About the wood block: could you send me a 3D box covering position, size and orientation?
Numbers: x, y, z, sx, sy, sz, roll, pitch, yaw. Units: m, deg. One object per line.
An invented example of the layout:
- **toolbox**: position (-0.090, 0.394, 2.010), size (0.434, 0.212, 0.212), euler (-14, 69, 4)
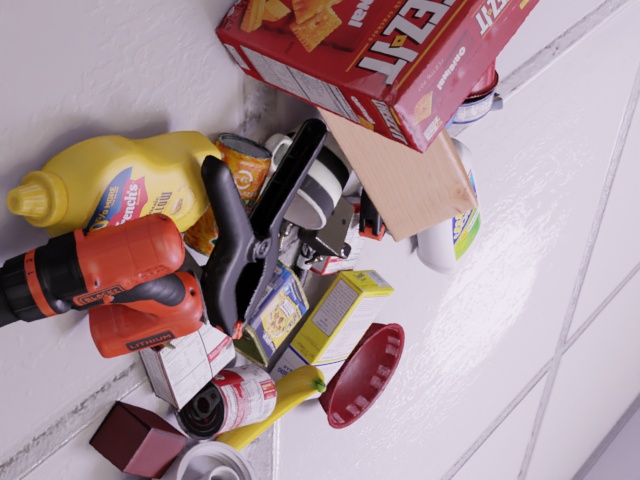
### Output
- **wood block**: position (0.063, -0.111, 0.995), size (0.091, 0.090, 0.206), euler (-25, 128, 11)

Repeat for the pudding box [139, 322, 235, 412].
- **pudding box**: position (-0.132, 0.105, 1.063), size (0.090, 0.039, 0.113), euler (-43, 147, -27)

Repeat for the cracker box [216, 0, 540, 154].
- **cracker box**: position (0.041, -0.184, 0.860), size (0.164, 0.214, 0.072), euler (-53, 140, -9)

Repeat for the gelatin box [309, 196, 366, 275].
- **gelatin box**: position (0.025, -0.006, 1.225), size (0.073, 0.030, 0.089), euler (-7, 123, -59)

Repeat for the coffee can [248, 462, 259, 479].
- **coffee can**: position (-0.144, 0.301, 1.174), size (0.140, 0.103, 0.103), euler (-27, 140, -46)

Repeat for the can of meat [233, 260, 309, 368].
- **can of meat**: position (-0.061, 0.074, 1.132), size (0.084, 0.057, 0.102), euler (-51, 153, -20)

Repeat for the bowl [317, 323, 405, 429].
- **bowl**: position (0.043, 0.167, 1.405), size (0.161, 0.055, 0.162), euler (-40, 148, -32)

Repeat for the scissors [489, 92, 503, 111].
- **scissors**: position (0.207, -0.171, 1.311), size (0.201, 0.096, 0.016), euler (-19, 107, -48)

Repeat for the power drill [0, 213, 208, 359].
- **power drill**: position (-0.178, 0.047, 0.847), size (0.184, 0.057, 0.187), euler (-17, 163, 4)

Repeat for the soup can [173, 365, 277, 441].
- **soup can**: position (-0.101, 0.174, 1.155), size (0.102, 0.069, 0.068), euler (-3, 121, -59)

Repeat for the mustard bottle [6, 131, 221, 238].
- **mustard bottle**: position (-0.164, -0.038, 0.836), size (0.191, 0.058, 0.096), euler (-10, 140, -55)

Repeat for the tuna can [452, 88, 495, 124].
- **tuna can**: position (0.156, -0.171, 1.214), size (0.086, 0.086, 0.034), euler (-42, 150, -30)

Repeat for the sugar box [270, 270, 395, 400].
- **sugar box**: position (0.011, 0.116, 1.282), size (0.176, 0.048, 0.093), euler (-53, 156, 18)

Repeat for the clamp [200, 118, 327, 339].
- **clamp**: position (-0.057, -0.008, 0.949), size (0.164, 0.036, 0.210), euler (-33, 143, -47)

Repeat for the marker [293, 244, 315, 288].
- **marker**: position (-0.008, 0.001, 1.188), size (0.020, 0.020, 0.121), euler (-9, 125, -57)

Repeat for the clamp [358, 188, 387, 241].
- **clamp**: position (0.078, -0.087, 1.196), size (0.120, 0.039, 0.171), euler (42, 62, -55)

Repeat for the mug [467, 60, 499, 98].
- **mug**: position (0.154, -0.220, 1.172), size (0.117, 0.093, 0.081), euler (-76, 168, -50)

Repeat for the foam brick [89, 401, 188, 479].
- **foam brick**: position (-0.180, 0.200, 1.064), size (0.051, 0.053, 0.078), euler (-57, 152, -3)

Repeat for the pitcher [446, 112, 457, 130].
- **pitcher**: position (0.104, -0.228, 1.038), size (0.144, 0.149, 0.243), euler (-59, 168, -57)

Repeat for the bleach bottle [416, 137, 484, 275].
- **bleach bottle**: position (0.156, -0.050, 1.344), size (0.102, 0.068, 0.250), euler (-55, 157, -14)

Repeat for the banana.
- **banana**: position (-0.058, 0.194, 1.230), size (0.198, 0.037, 0.069), euler (-40, 179, 29)
